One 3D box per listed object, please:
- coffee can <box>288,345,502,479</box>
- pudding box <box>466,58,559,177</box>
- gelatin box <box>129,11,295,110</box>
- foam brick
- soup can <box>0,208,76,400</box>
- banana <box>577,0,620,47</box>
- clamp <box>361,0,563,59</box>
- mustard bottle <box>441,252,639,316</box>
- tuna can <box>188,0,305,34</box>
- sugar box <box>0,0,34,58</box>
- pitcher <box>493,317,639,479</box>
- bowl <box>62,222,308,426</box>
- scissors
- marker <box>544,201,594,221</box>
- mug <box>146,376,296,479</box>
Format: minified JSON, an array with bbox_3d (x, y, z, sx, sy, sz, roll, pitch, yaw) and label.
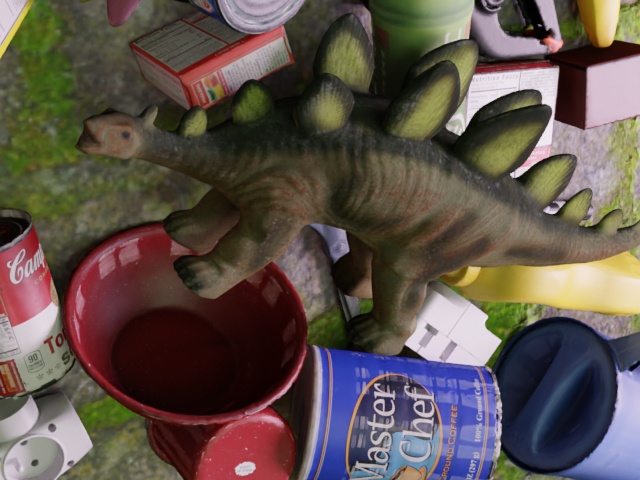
[{"bbox_3d":[0.053,0.137,0.801,0.140,0.103,0.103,7,106,-9],"label":"coffee can"},{"bbox_3d":[0.136,-0.082,0.832,0.089,0.039,0.113,-8,110,-26],"label":"pudding box"},{"bbox_3d":[-0.069,-0.117,0.671,0.073,0.089,0.030,-30,124,-17],"label":"gelatin box"},{"bbox_3d":[0.226,-0.126,0.857,0.078,0.053,0.051,-16,115,-23],"label":"foam brick"},{"bbox_3d":[-0.199,0.040,0.669,0.068,0.069,0.102,-23,118,-21],"label":"soup can"},{"bbox_3d":[0.184,-0.232,0.802,0.069,0.037,0.197,-51,126,-4],"label":"banana"},{"bbox_3d":[0.109,-0.178,0.781,0.120,0.039,0.171,-46,122,7],"label":"clamp"},{"bbox_3d":[0.165,0.023,0.852,0.191,0.096,0.058,7,105,-31],"label":"mustard bottle"},{"bbox_3d":[-0.038,-0.163,0.611,0.086,0.034,0.086,-32,141,-31],"label":"tuna can"},{"bbox_3d":[-0.200,-0.129,0.545,0.048,0.176,0.093,-19,122,18],"label":"sugar box"},{"bbox_3d":[0.281,0.154,0.945,0.242,0.149,0.145,20,86,-37],"label":"pitcher"},{"bbox_3d":[-0.092,0.065,0.711,0.161,0.162,0.055,-9,144,-27],"label":"bowl"},{"bbox_3d":[-0.005,0.001,0.796,0.096,0.016,0.202,-8,112,-25],"label":"scissors"},{"bbox_3d":[0.180,-0.023,0.890,0.120,0.020,0.020,-3,110,-29],"label":"marker"},{"bbox_3d":[-0.072,0.134,0.768,0.093,0.082,0.117,-29,120,-17],"label":"mug"}]
